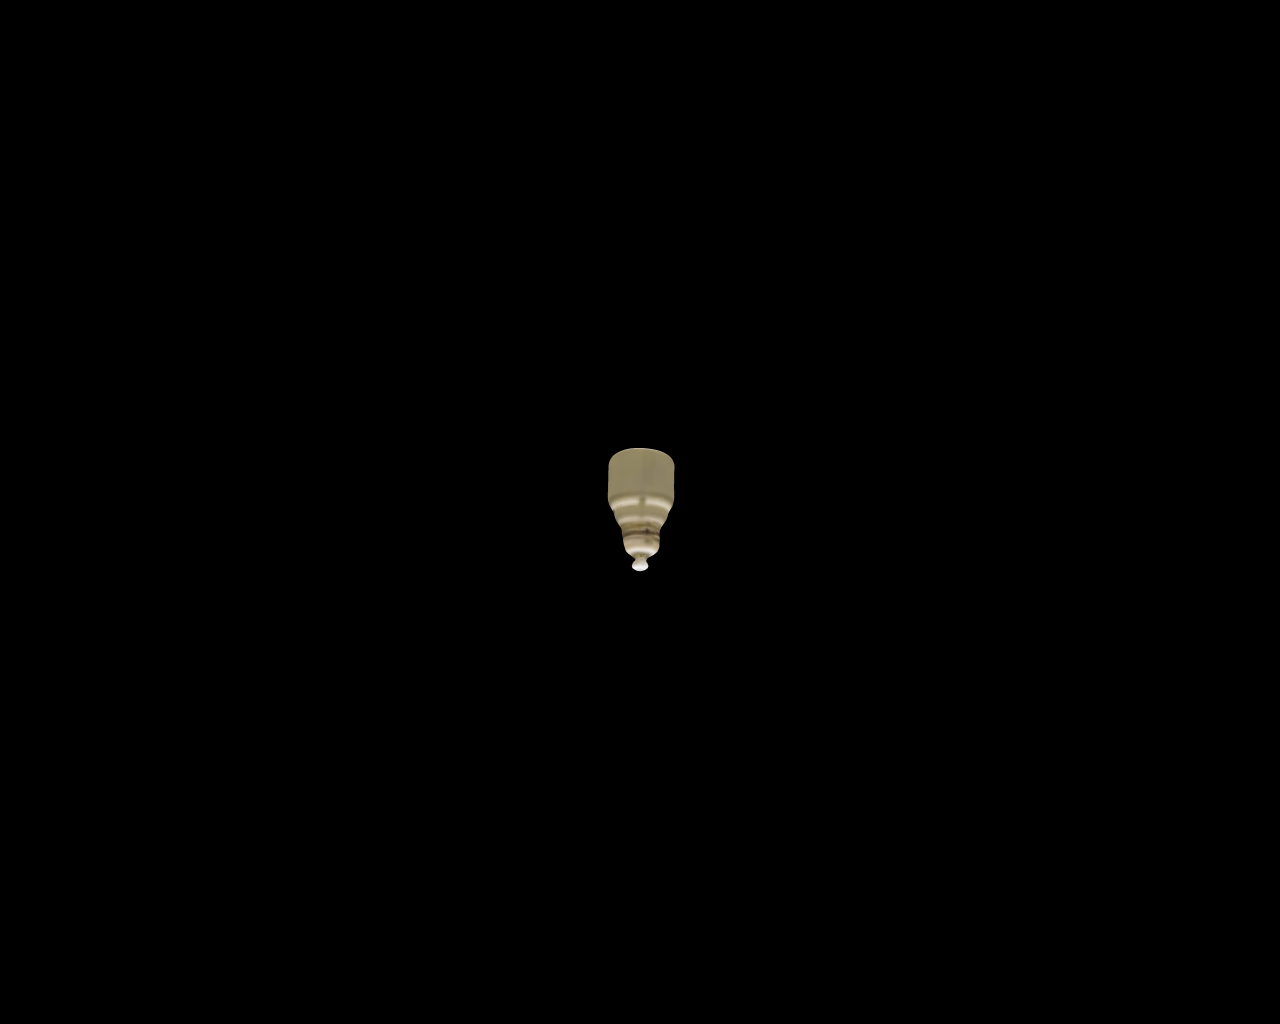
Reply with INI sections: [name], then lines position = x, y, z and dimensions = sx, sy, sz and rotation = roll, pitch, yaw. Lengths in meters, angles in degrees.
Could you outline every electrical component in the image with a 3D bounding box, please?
[electrical component]
position = 0.001, -0.003, 0.650
dimensions = 0.040, 0.078, 0.040
rotation = 0, -18, 0
